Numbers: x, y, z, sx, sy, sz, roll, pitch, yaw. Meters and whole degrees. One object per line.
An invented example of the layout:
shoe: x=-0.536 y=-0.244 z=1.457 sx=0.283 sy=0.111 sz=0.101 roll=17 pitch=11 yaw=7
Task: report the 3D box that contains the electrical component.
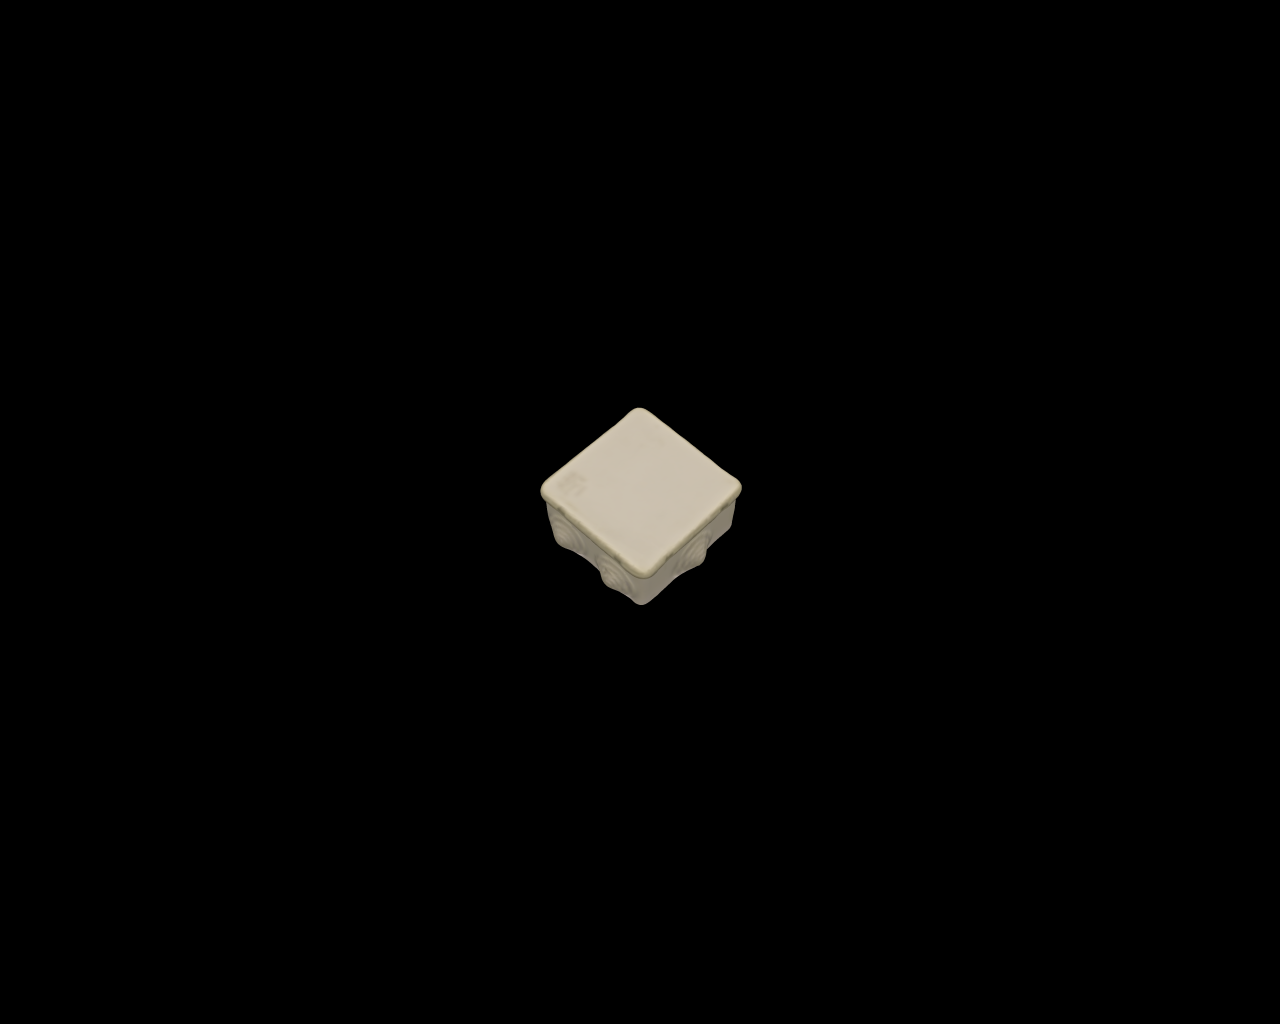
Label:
electrical component: x=0.001 y=-0.003 z=0.650 sx=0.100 sy=0.100 sz=0.048 roll=39 pitch=-24 yaw=22
